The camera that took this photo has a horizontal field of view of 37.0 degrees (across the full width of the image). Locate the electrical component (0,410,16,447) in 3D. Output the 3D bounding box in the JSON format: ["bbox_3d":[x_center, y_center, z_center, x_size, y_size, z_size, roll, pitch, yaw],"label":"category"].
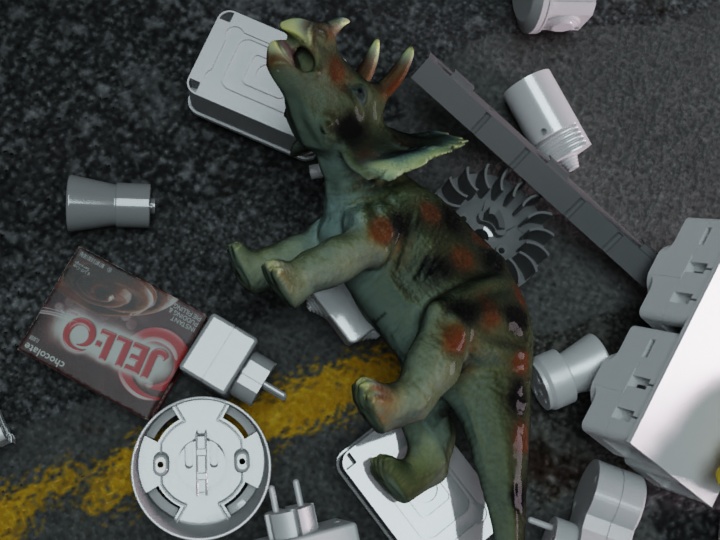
[{"bbox_3d":[-0.291,0.117,0.786,0.064,0.042,0.081,-24,82,-11],"label":"electrical component"}]

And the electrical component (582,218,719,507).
[{"bbox_3d":[0.252,0.065,0.810,0.105,0.060,0.186,37,76,-29],"label":"electrical component"}]

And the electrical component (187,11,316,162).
[{"bbox_3d":[-0.072,-0.143,0.851,0.113,0.057,0.078,23,77,0],"label":"electrical component"}]

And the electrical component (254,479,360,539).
[{"bbox_3d":[-0.048,0.191,0.778,0.083,0.047,0.075,-11,85,-20],"label":"electrical component"}]

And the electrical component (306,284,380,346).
[{"bbox_3d":[0.000,0.000,0.831,0.100,0.048,0.099,-36,84,-11],"label":"electrical component"}]

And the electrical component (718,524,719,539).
[{"bbox_3d":[0.327,0.238,0.806,0.109,0.056,0.108,9,78,-3],"label":"electrical component"}]

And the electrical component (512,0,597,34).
[{"bbox_3d":[0.158,-0.233,0.879,0.051,0.080,0.080,-1,78,-10],"label":"electrical component"}]

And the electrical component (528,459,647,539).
[{"bbox_3d":[0.156,0.207,0.800,0.074,0.052,0.138,20,77,0],"label":"electrical component"}]

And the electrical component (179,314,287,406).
[{"bbox_3d":[-0.088,0.076,0.800,0.077,0.065,0.047,31,77,2],"label":"electrical component"}]

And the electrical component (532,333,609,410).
[{"bbox_3d":[0.162,0.079,0.831,0.055,0.045,0.045,-21,81,-9],"label":"electrical component"}]

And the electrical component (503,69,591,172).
[{"bbox_3d":[0.154,-0.117,0.872,0.043,0.043,0.081,-26,82,-10],"label":"electrical component"}]

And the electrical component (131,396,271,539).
[{"bbox_3d":[-0.115,0.141,0.782,0.099,0.064,0.099,1,86,-8],"label":"electrical component"}]

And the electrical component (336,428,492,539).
[{"bbox_3d":[0.044,0.162,0.797,0.078,0.057,0.113,-37,83,-11],"label":"electrical component"}]

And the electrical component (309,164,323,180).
[{"bbox_3d":[-0.010,-0.083,0.856,0.061,0.035,0.035,-11,79,-5],"label":"electrical component"}]

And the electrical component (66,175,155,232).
[{"bbox_3d":[-0.192,-0.050,0.830,0.065,0.044,0.044,1,78,-9],"label":"electrical component"}]
